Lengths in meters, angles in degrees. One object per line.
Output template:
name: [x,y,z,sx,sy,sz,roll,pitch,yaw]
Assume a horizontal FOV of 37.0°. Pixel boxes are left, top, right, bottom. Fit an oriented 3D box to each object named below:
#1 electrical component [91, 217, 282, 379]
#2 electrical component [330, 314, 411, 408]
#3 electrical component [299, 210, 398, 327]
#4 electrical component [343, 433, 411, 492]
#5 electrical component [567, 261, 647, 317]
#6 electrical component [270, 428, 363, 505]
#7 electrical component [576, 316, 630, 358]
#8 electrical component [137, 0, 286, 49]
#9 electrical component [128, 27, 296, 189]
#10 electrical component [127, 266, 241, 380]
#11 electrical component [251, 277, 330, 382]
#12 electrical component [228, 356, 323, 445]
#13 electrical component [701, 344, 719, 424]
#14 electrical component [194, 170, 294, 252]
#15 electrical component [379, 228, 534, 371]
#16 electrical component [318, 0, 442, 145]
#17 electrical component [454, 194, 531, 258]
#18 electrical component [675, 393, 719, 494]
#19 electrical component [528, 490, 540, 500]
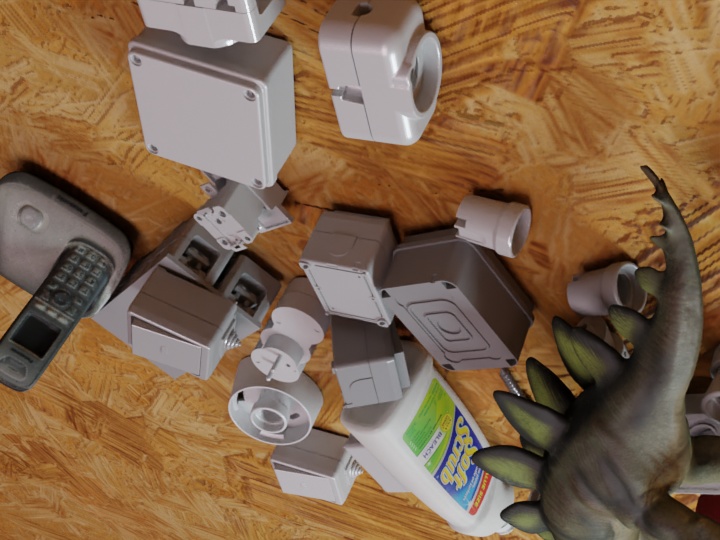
electrical component: [-0.167,0.028,1.029,0.105,0.060,0.186,39,144,-16]
electrical component: [0.007,0.063,0.940,0.061,0.096,0.061,-10,137,4]
electrical component: [0.000,0.000,0.886,0.062,0.061,0.096,10,149,24]
electrical component: [0.034,0.171,1.074,0.061,0.061,0.096,-11,130,42]
electrical component: [0.183,0.016,0.798,0.046,0.040,0.040,-11,130,49]
electrical component: [-0.044,0.218,1.188,0.096,0.061,0.061,13,142,21]
electrical component: [0.192,0.071,0.858,0.043,0.043,0.081,-3,135,37]
electrical component: [-0.101,-0.187,0.719,0.089,0.050,0.055,13,142,20]
electrical component: [-0.107,-0.126,0.795,0.109,0.056,0.108,19,144,13]
electrical component: [-0.152,0.053,0.941,0.096,0.061,0.061,24,145,6]
electrical component: [-0.069,0.070,1.006,0.052,0.073,0.138,29,145,-2]
electrical component: [-0.089,0.135,1.132,0.099,0.064,0.099,8,132,9]
electrical component: [0.282,0.083,0.802,0.045,0.055,0.045,18,144,14]
electrical component: [-0.099,-0.054,0.876,0.042,0.063,0.081,-14,128,45]
electrical component: [0.079,0.024,0.856,0.078,0.057,0.113,-9,135,40]
electrical component: [0.017,-0.131,0.708,0.059,0.053,0.095,11,142,23]
electrical component: [0.098,-0.034,0.792,0.046,0.040,0.040,18,144,24]
electrical component: [0.283,0.140,0.861,0.121,0.078,0.063,-9,161,41]
electrical component: [0.212,0.230,1.043,0.077,0.047,0.065,33,145,-8]
